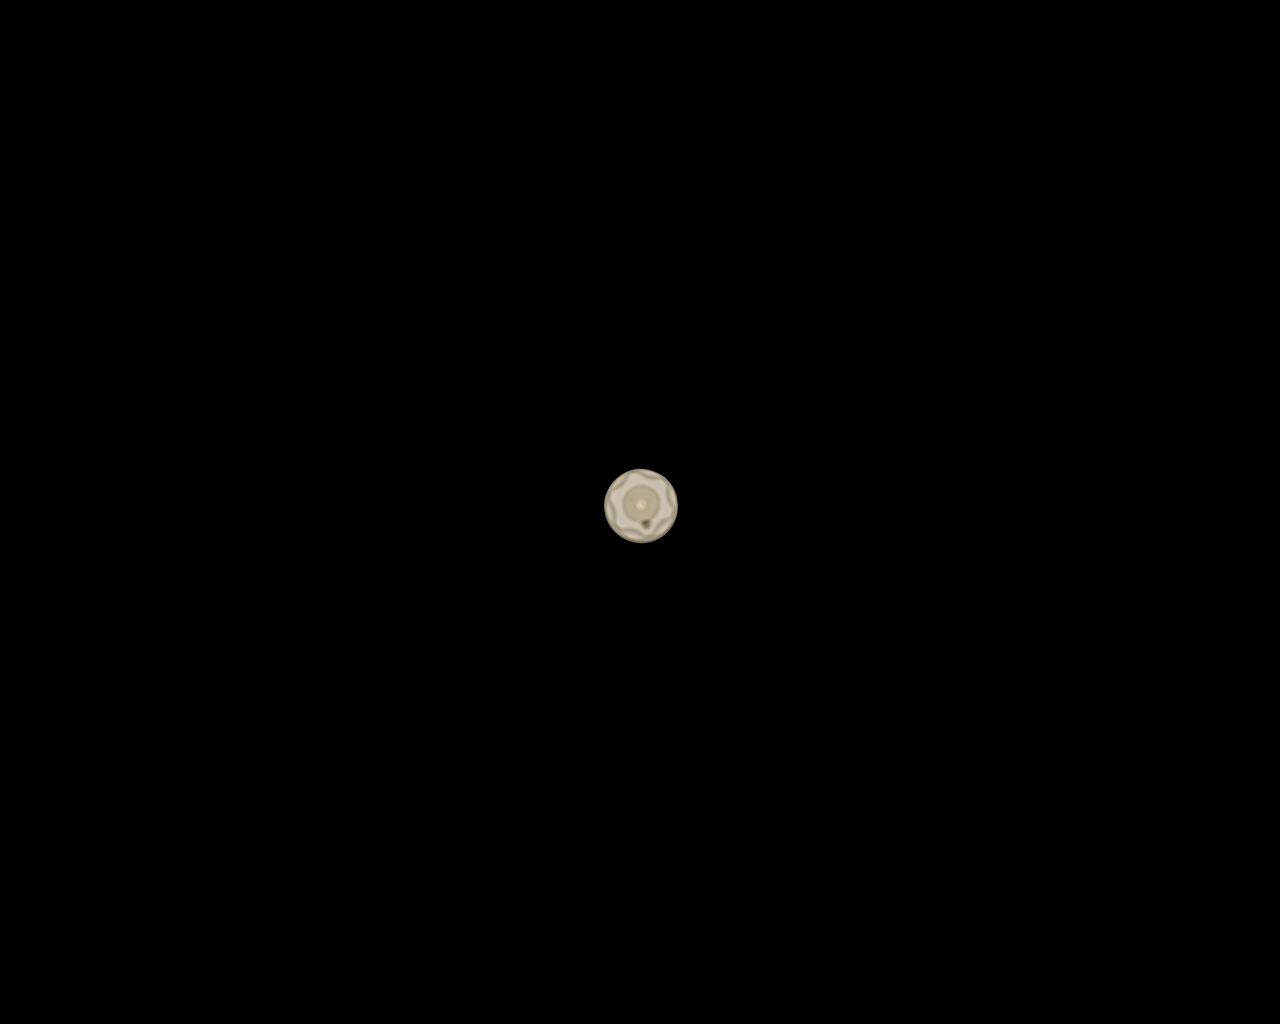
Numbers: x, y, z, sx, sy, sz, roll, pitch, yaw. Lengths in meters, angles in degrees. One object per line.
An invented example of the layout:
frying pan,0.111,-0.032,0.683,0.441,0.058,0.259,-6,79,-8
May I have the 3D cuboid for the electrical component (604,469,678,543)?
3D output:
electrical component,0.001,-0.003,0.650,0.043,0.043,0.062,0,-4,0
